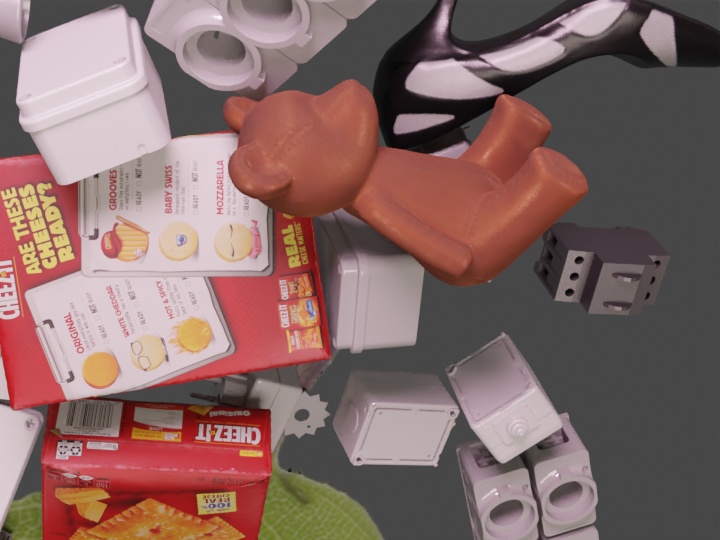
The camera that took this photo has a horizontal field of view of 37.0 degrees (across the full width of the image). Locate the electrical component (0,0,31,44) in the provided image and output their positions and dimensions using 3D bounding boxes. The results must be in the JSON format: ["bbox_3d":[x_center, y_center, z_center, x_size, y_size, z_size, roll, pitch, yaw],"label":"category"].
[{"bbox_3d":[-0.241,-0.167,0.665,0.065,0.044,0.044,7,118,-12],"label":"electrical component"}]

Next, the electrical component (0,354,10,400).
[{"bbox_3d":[-0.259,0.056,0.784,0.089,0.050,0.055,8,116,-18],"label":"electrical component"}]

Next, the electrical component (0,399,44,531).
[{"bbox_3d":[-0.306,0.138,0.791,0.109,0.056,0.108,24,79,-24],"label":"electrical component"}]

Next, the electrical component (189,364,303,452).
[{"bbox_3d":[-0.095,0.099,0.850,0.077,0.047,0.065,16,114,-22],"label":"electrical component"}]

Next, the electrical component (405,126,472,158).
[{"bbox_3d":[0.049,-0.078,0.786,0.078,0.040,0.040,-21,122,-1],"label":"electrical component"}]

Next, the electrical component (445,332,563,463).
[{"bbox_3d":[0.121,0.110,0.879,0.062,0.096,0.061,-34,122,7],"label":"electrical component"}]

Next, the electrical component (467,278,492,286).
[{"bbox_3d":[0.075,-0.027,0.806,0.064,0.081,0.042,19,115,2],"label":"electrical component"}]

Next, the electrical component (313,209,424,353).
[{"bbox_3d":[0.000,0.000,0.777,0.057,0.113,0.078,-4,120,-15],"label":"electrical component"}]

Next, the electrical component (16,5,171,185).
[{"bbox_3d":[-0.167,-0.112,0.672,0.078,0.113,0.057,-21,125,-1],"label":"electrical component"}]

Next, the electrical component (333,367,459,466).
[{"bbox_3d":[0.033,0.119,0.888,0.096,0.061,0.061,6,118,-25],"label":"electrical component"}]

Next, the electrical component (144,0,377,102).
[{"bbox_3d":[-0.053,-0.176,0.654,0.089,0.061,0.150,31,138,-27],"label":"electrical component"}]

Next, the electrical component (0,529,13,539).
[{"bbox_3d":[-0.340,0.220,0.844,0.121,0.063,0.078,39,65,-29],"label":"electrical component"}]

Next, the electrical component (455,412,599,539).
[{"bbox_3d":[0.159,0.233,0.981,0.105,0.060,0.186,-16,122,-4],"label":"electrical component"}]
